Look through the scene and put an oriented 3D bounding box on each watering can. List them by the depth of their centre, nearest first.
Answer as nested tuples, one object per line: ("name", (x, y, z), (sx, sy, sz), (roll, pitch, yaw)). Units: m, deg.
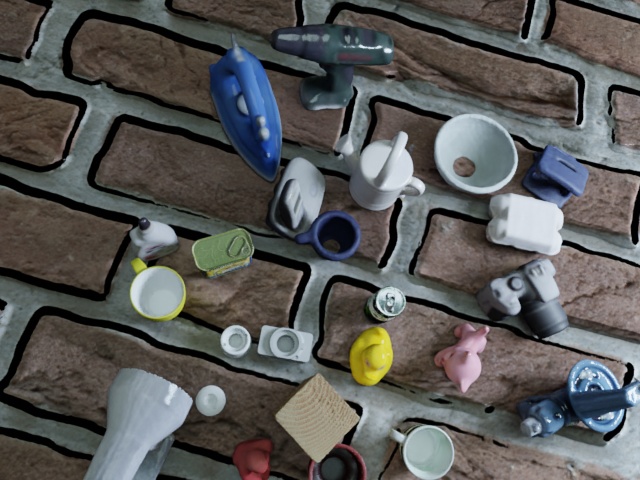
("watering can", (0.109, -0.132, 1.039), (0.173, 0.194, 0.101), (6, 74, -5))

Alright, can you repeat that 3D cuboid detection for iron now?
("iron", (-0.127, -0.248, 1.069), (0.119, 0.141, 0.258), (-18, 78, -12))

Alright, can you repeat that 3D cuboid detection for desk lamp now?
("desk lamp", (-0.277, 0.302, 0.858), (0.118, 0.213, 0.203), (23, 73, 0))

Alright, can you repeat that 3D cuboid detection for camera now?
("camera", (0.388, 0.116, 1.055), (0.143, 0.100, 0.137), (-24, 79, -13))

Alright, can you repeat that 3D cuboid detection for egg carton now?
("egg carton", (0.397, -0.030, 1.113), (0.150, 0.069, 0.107), (12, 73, -4))

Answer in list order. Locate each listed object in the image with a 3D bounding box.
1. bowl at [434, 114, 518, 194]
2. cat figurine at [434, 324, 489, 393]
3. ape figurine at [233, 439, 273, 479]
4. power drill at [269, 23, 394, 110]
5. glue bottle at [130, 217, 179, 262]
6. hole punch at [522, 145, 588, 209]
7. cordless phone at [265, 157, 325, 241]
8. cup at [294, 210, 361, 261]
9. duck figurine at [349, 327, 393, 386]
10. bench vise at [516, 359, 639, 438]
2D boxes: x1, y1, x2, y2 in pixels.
("bowl", (0.297, -0.160, 1.134), (0.167, 0.074, 0.167), (2, 74, -7))
("cat figurine", (0.257, 0.203, 1.005), (0.067, 0.117, 0.128), (37, 73, 4))
("ape figurine", (-0.105, 0.358, 0.928), (0.076, 0.092, 0.078), (38, 73, 4))
("power drill", (0.016, -0.328, 1.075), (0.230, 0.208, 0.075), (-7, 75, -9))
("glue bottle", (-0.286, -0.007, 0.965), (0.078, 0.173, 0.037), (-24, 78, -13))
("hole punch", (0.475, -0.136, 1.141), (0.108, 0.091, 0.101), (34, 73, 3))
("cordless phone", (-0.038, -0.087, 1.013), (0.094, 0.185, 0.148), (16, 73, -2))
("cup", (0.010, 0.004, 1.041), (0.118, 0.095, 0.091), (-6, 75, -9))
("duck figurine", (0.095, 0.201, 1.001), (0.077, 0.086, 0.104), (18, 73, -2))
("bench vise", (0.446, 0.284, 0.953), (0.208, 0.219, 0.121), (-40, 82, -15))
